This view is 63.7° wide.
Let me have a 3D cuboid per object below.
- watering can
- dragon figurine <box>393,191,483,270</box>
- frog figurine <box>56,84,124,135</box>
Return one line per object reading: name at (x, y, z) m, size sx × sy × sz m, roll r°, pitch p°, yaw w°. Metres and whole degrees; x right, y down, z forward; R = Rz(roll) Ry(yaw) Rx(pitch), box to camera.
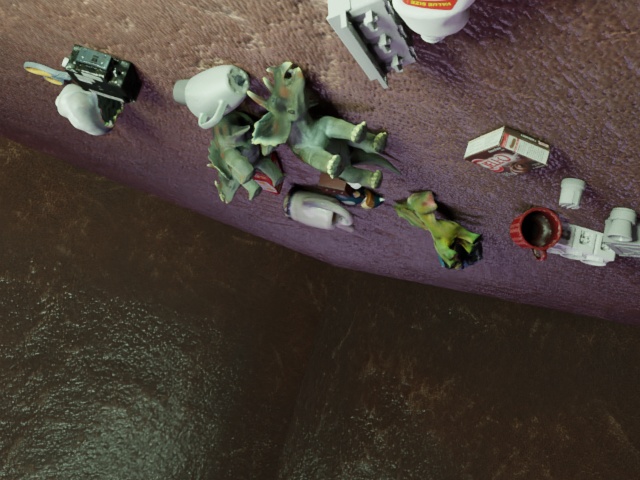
watering can at (0.005, -0.084, 1.659) m, size 0.225 × 0.105 × 0.344 m, roll 16°, pitch 172°, yaw 12°
dragon figurine at (0.308, -0.029, 1.413) m, size 0.245 × 0.123 × 0.404 m, roll 42°, pitch 174°, yaw 19°
frog figurine at (-0.562, -0.307, 1.210) m, size 0.159 × 0.122 × 0.138 m, roll 2°, pitch -173°, yaw 16°
